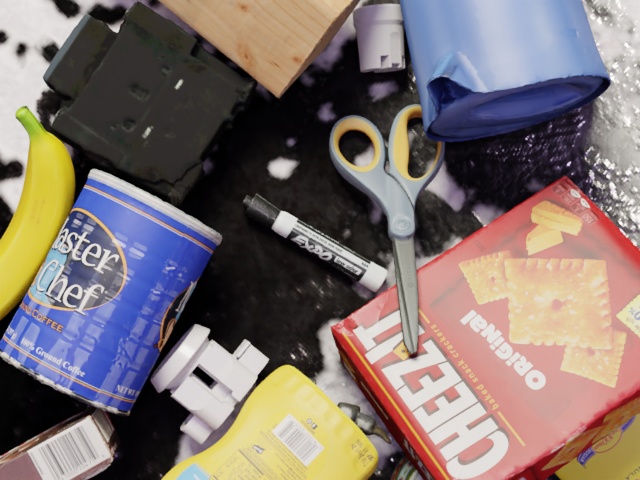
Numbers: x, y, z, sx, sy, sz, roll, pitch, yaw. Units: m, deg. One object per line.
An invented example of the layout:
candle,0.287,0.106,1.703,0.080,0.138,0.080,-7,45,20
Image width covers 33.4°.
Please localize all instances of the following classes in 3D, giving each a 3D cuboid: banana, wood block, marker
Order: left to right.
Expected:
banana,-0.222,0.004,0.755,0.069,0.037,0.198,23,98,-27
wood block,-0.071,-0.212,0.752,0.206,0.090,0.090,39,43,-3
marker,-0.005,0.001,0.799,0.121,0.020,0.020,31,84,-4

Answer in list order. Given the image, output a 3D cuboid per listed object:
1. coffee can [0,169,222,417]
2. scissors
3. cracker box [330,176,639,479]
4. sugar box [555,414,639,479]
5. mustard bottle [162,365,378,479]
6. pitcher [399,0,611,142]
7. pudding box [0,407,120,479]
coffee can,-0.145,0.036,0.739,0.103,0.103,0.140,28,84,-5
scissors,0.041,-0.018,0.772,0.096,0.016,0.201,12,62,6
cracker box,0.140,0.075,0.752,0.213,0.072,0.164,-32,60,-8
sugar box,0.241,0.180,0.789,0.093,0.048,0.176,-42,82,6
mustard bottle,-0.058,0.180,0.712,0.191,0.058,0.096,-43,75,-15
pitcher,0.120,-0.201,0.774,0.145,0.149,0.243,-13,81,2
pudding box,-0.196,0.157,0.733,0.113,0.090,0.039,-26,92,-8
